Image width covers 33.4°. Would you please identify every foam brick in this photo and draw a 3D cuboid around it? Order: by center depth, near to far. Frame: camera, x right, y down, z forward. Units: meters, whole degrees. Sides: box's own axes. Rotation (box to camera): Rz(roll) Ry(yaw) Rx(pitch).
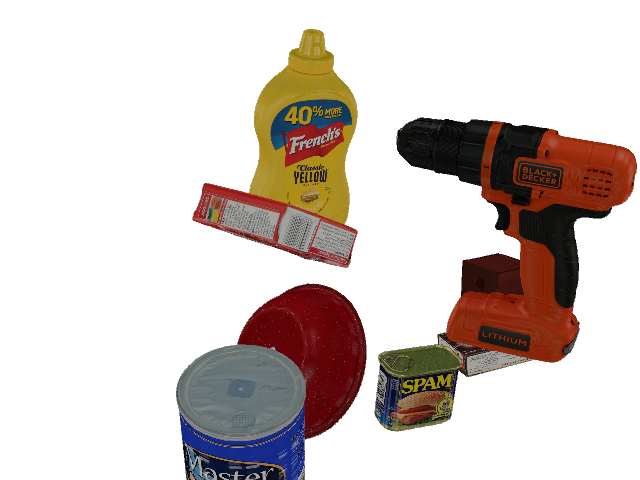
[{"bbox_3d":[0.173,0.058,1.046,0.051,0.078,0.053,-11,19,-34],"label":"foam brick"}]

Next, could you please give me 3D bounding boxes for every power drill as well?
[{"bbox_3d":[0.145,-0.003,0.848,0.185,0.188,0.057,12,31,20],"label":"power drill"}]

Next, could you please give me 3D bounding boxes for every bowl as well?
[{"bbox_3d":[-0.034,0.117,1.075,0.162,0.162,0.055,0,-14,39],"label":"bowl"}]

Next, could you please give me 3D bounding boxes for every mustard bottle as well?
[{"bbox_3d":[-0.014,-0.100,0.988,0.096,0.192,0.058,-5,28,-19],"label":"mustard bottle"}]

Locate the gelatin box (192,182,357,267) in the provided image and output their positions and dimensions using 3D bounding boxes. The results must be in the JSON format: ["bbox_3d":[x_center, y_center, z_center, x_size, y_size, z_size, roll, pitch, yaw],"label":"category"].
[{"bbox_3d":[-0.029,-0.009,0.713,0.073,0.030,0.089,16,-2,35],"label":"gelatin box"}]

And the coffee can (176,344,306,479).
[{"bbox_3d":[-0.063,0.172,0.882,0.103,0.140,0.103,0,37,0],"label":"coffee can"}]

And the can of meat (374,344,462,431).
[{"bbox_3d":[0.119,0.183,1.319,0.102,0.084,0.057,-5,26,-22],"label":"can of meat"}]

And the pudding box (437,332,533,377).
[{"bbox_3d":[0.237,0.152,1.528,0.113,0.039,0.090,-14,18,-16],"label":"pudding box"}]
